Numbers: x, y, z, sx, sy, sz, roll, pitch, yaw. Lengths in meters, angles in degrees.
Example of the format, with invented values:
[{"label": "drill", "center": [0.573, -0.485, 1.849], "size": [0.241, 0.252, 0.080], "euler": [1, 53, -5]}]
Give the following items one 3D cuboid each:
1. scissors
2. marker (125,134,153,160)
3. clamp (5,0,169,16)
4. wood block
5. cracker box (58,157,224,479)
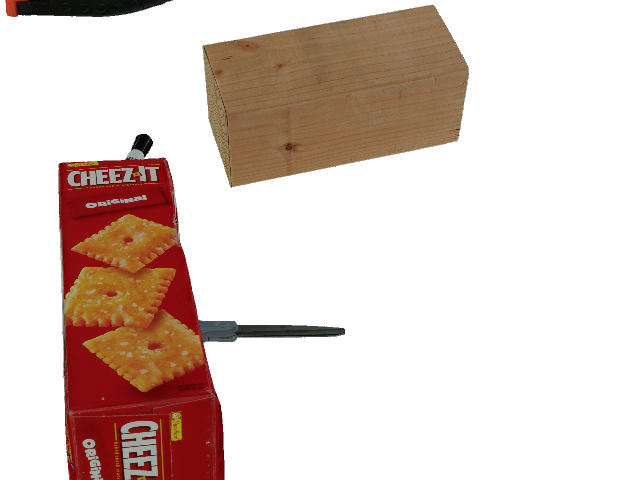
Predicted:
[{"label": "scissors", "center": [-0.089, 0.079, 0.844], "size": [0.202, 0.016, 0.096], "euler": [6, 22, 15]}, {"label": "marker", "center": [-0.195, -0.066, 1.077], "size": [0.020, 0.121, 0.020], "euler": [9, -43, 8]}, {"label": "clamp", "center": [-0.099, -0.156, 0.607], "size": [0.171, 0.039, 0.120], "euler": [-10, 24, -25]}, {"label": "wood block", "center": [0.012, -0.124, 0.915], "size": [0.206, 0.090, 0.091], "euler": [-12, -38, -11]}, {"label": "cracker box", "center": [-0.098, 0.077, 0.573], "size": [0.072, 0.164, 0.214], "euler": [-5, 34, -11]}]
